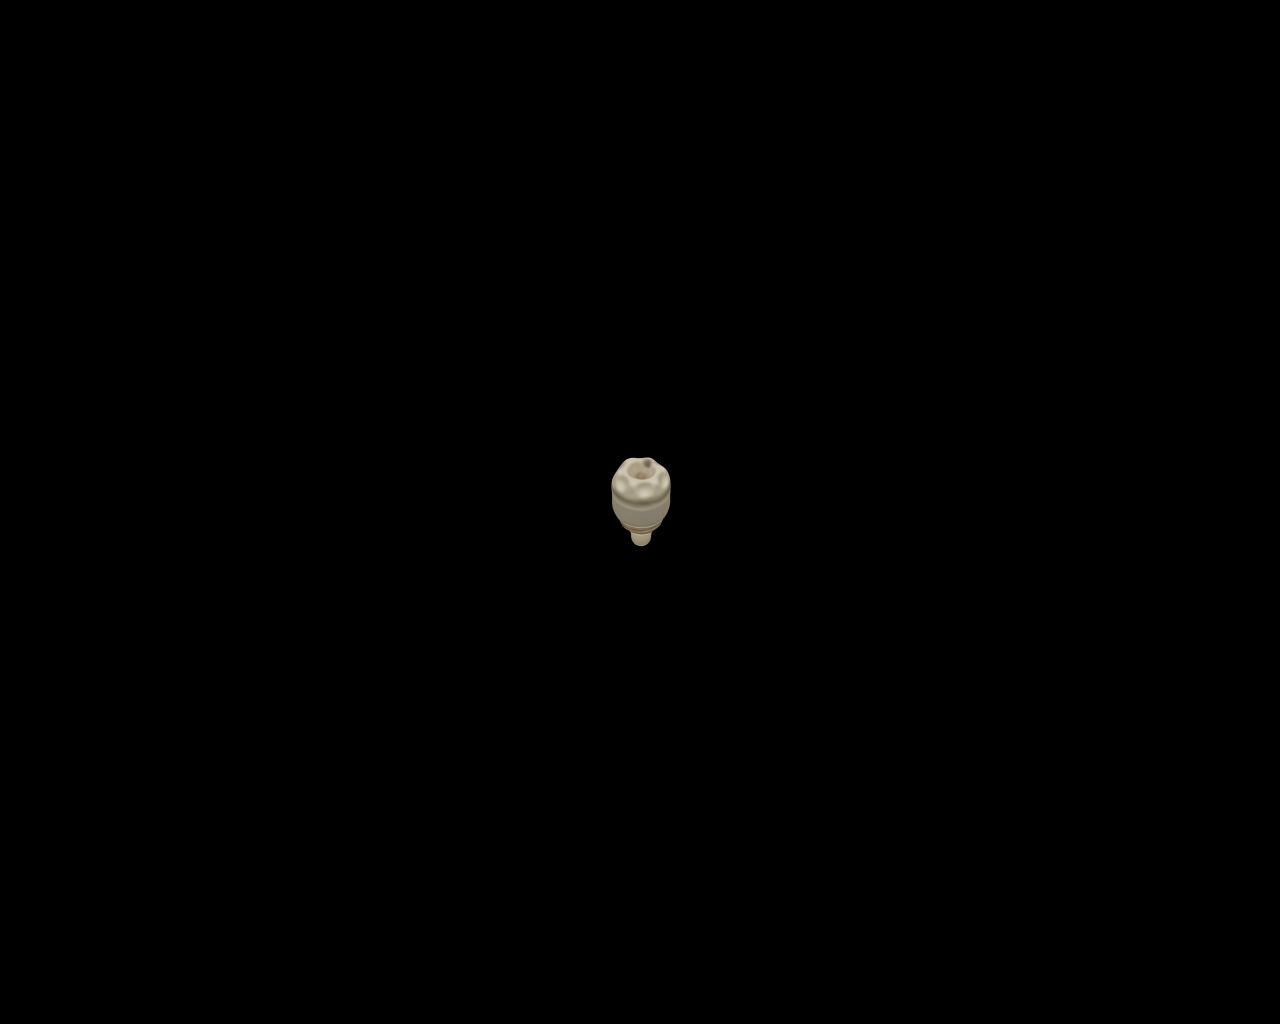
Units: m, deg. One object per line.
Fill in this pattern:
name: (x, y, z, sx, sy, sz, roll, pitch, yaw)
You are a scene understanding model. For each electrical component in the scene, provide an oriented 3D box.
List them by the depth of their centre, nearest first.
electrical component: (0.001, -0.003, 0.650, 0.035, 0.061, 0.035, 0, 43, 0)
